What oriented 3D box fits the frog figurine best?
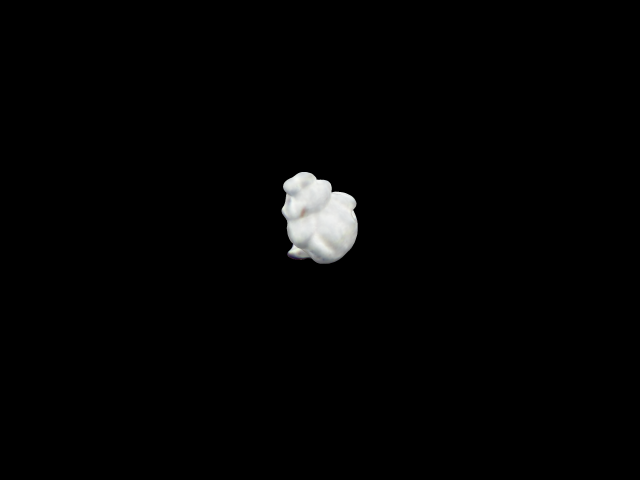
[{"bbox_3d":[0.003,-0.043,0.850,0.139,0.155,0.124,-28,51,-26],"label":"frog figurine"}]
